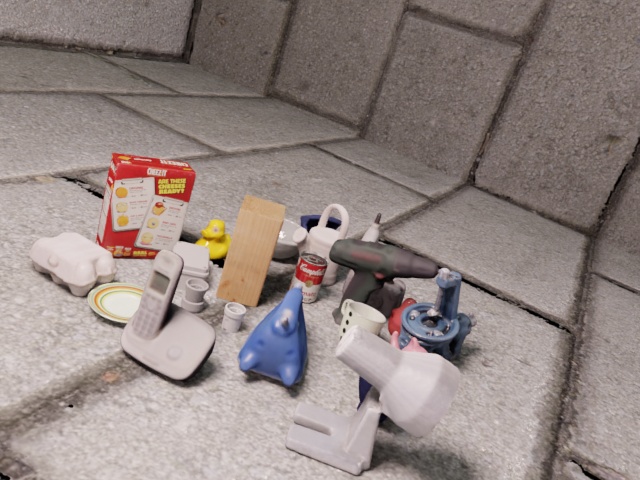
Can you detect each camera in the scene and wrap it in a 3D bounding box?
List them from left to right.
[{"bbox_3d":[0.149,0.103,1.396,0.143,0.101,0.137,27,23,18],"label":"camera"}]

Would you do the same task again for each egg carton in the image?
[{"bbox_3d":[-0.461,0.042,1.071,0.150,0.069,0.107,26,23,17],"label":"egg carton"}]

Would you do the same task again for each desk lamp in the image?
[{"bbox_3d":[0.077,0.239,0.854,0.203,0.213,0.118,20,21,1],"label":"desk lamp"}]

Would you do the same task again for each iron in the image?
[{"bbox_3d":[-0.063,0.149,1.051,0.118,0.141,0.258,19,21,-1],"label":"iron"}]

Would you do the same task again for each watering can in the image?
[{"bbox_3d":[0.014,0.006,1.386,0.100,0.194,0.173,30,24,26],"label":"watering can"}]

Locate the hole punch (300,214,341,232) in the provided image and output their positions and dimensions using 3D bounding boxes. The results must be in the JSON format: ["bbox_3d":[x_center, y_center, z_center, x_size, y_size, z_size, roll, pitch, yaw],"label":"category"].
[{"bbox_3d":[-0.003,-0.043,1.632,0.109,0.091,0.101,10,23,-21],"label":"hole punch"}]

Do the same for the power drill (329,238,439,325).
[{"bbox_3d":[0.116,0.099,1.230,0.229,0.208,0.076,23,22,11],"label":"power drill"}]

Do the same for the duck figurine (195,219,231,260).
[{"bbox_3d":[-0.246,-0.008,1.349,0.077,0.086,0.105,30,24,26],"label":"duck figurine"}]

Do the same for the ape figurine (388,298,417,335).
[{"bbox_3d":[0.193,0.171,1.279,0.076,0.092,0.077,-3,30,-44],"label":"ape figurine"}]

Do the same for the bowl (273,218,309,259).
[{"bbox_3d":[-0.114,0.001,1.456,0.167,0.075,0.167,17,22,-7],"label":"bowl"}]

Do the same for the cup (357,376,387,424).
[{"bbox_3d":[0.091,0.258,0.982,0.117,0.095,0.092,35,26,34],"label":"cup"}]

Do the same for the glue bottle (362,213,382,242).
[{"bbox_3d":[0.130,0.007,1.511,0.037,0.173,0.078,27,23,20],"label":"glue bottle"}]

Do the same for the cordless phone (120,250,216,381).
[{"bbox_3d":[-0.232,0.119,0.920,0.147,0.185,0.094,24,22,13],"label":"cordless phone"}]

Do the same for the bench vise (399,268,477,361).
[{"bbox_3d":[0.255,0.150,1.209,0.121,0.220,0.208,32,25,30],"label":"bench vise"}]

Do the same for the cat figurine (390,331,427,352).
[{"bbox_3d":[0.163,0.227,1.086,0.067,0.118,0.127,8,24,-26],"label":"cat figurine"}]
